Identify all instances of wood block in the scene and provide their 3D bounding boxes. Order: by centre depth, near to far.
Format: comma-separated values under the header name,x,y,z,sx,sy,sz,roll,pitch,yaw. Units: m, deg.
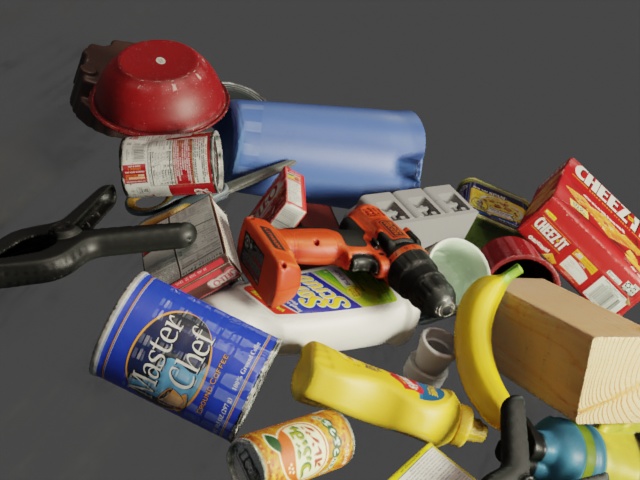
name,x,y,z,sx,sy,sz,roll,pitch,yaw
wood block,0.246,0.109,1.102,0.090,0.090,0.206,3,13,-25

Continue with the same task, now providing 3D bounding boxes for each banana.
name,x,y,z,sx,sy,sz,roll,pitch,yaw
banana,0.166,0.107,1.060,0.037,0.070,0.197,42,42,-39

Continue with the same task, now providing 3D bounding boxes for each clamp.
name,x,y,z,sx,sy,sz,roll,pitch,yaw
clamp,0.189,0.226,0.931,0.120,0.039,0.171,31,49,3
clamp,-0.235,0.004,1.032,0.165,0.036,0.209,18,33,40

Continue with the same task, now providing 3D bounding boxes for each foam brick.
name,x,y,z,sx,sy,sz,roll,pitch,yaw
foam brick,-0.008,0.001,1.203,0.051,0.053,0.078,6,36,-26

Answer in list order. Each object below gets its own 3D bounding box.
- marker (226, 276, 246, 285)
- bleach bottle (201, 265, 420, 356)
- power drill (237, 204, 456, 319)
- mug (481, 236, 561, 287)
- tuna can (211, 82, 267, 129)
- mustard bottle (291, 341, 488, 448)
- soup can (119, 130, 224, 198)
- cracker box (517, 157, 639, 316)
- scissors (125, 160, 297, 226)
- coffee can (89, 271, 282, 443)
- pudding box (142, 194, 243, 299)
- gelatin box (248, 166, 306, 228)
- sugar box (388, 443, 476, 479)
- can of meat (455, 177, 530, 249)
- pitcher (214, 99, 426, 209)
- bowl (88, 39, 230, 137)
name,x,y,z,sx,sy,sz,roll,pitch,yaw
marker,-0.108,0.021,1.144,0.020,0.020,0.121,-4,43,-36
bleach bottle,-0.024,0.078,1.078,0.250,0.068,0.103,-9,43,-36
power drill,0.024,0.026,1.067,0.187,0.057,0.185,-2,29,-29
mug,0.232,0.055,1.250,0.117,0.093,0.081,55,10,-19
tuna can,-0.110,-0.169,1.392,0.086,0.034,0.086,16,34,-12
mustard bottle,0.070,0.155,1.019,0.191,0.058,0.096,21,0,-7
soup can,-0.159,-0.081,1.148,0.102,0.068,0.068,-3,35,3
cracker box,0.344,-0.007,1.356,0.164,0.072,0.213,45,27,1
scissors,-0.130,-0.059,1.185,0.096,0.016,0.201,33,54,32
coffee can,-0.118,0.103,0.946,0.140,0.103,0.102,26,33,2
pudding box,-0.131,0.014,1.069,0.090,0.039,0.113,-28,39,6
gelatin box,-0.051,-0.026,1.180,0.030,0.089,0.073,27,31,-20
sugar box,0.135,0.264,0.934,0.176,0.048,0.093,40,37,17
can of meat,0.218,-0.025,1.376,0.102,0.057,0.084,23,35,-2
pitcher,-0.007,-0.104,1.299,0.242,0.149,0.145,5,54,-22
bowl,-0.183,-0.181,1.212,0.162,0.055,0.162,3,41,-3
